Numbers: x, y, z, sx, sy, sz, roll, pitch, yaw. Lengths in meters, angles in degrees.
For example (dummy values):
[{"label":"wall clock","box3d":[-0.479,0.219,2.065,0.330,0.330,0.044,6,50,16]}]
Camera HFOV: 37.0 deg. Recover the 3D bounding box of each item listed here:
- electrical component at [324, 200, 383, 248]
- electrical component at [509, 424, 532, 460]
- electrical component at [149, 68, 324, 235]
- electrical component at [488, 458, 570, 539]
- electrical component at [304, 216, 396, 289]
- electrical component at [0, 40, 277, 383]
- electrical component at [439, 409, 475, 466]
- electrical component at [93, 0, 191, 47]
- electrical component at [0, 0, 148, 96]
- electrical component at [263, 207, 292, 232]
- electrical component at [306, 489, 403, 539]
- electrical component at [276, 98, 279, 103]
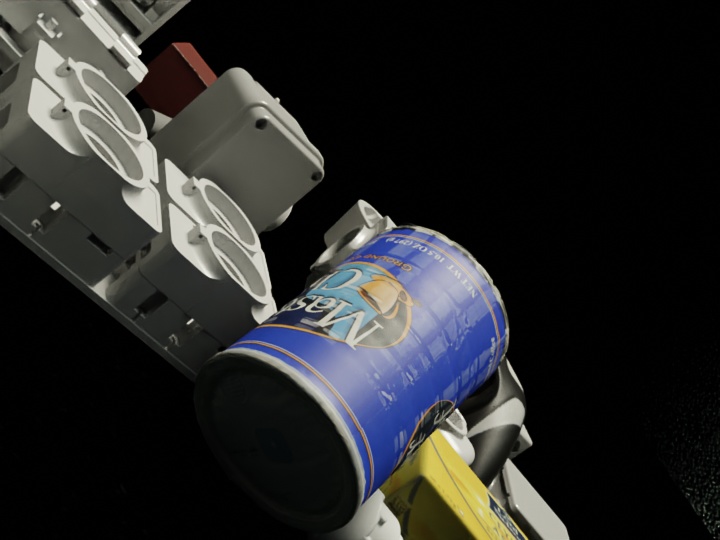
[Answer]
[{"label":"electrical component","box3d":[0.010,-0.007,1.042,0.108,0.060,0.108,49,12,-14]},{"label":"electrical component","box3d":[0.106,0.139,0.969,0.047,0.066,0.076,46,13,-30]},{"label":"electrical component","box3d":[-0.089,-0.061,0.689,0.078,0.113,0.057,41,13,-44]},{"label":"electrical component","box3d":[0.129,0.214,0.876,0.099,0.048,0.099,50,12,-12]},{"label":"electrical component","box3d":[0.000,0.000,0.909,0.055,0.089,0.050,50,12,-12]},{"label":"electrical component","box3d":[-0.123,-0.029,0.590,0.186,0.060,0.105,45,14,-31]},{"label":"electrical component","box3d":[0.039,0.115,0.794,0.095,0.059,0.054,55,12,12]},{"label":"electrical component","box3d":[-0.182,-0.222,0.823,0.060,0.105,0.186,47,13,-25]},{"label":"electrical component","box3d":[-0.194,-0.147,0.662,0.121,0.063,0.078,48,12,-19]},{"label":"electrical component","box3d":[-0.087,-0.063,0.872,0.055,0.045,0.045,42,15,-43]},{"label":"electrical component","box3d":[0.004,0.150,0.592,0.062,0.048,0.048,54,9,-28]},{"label":"electrical component","box3d":[-0.094,-0.117,0.926,0.083,0.076,0.047,58,13,23]}]
